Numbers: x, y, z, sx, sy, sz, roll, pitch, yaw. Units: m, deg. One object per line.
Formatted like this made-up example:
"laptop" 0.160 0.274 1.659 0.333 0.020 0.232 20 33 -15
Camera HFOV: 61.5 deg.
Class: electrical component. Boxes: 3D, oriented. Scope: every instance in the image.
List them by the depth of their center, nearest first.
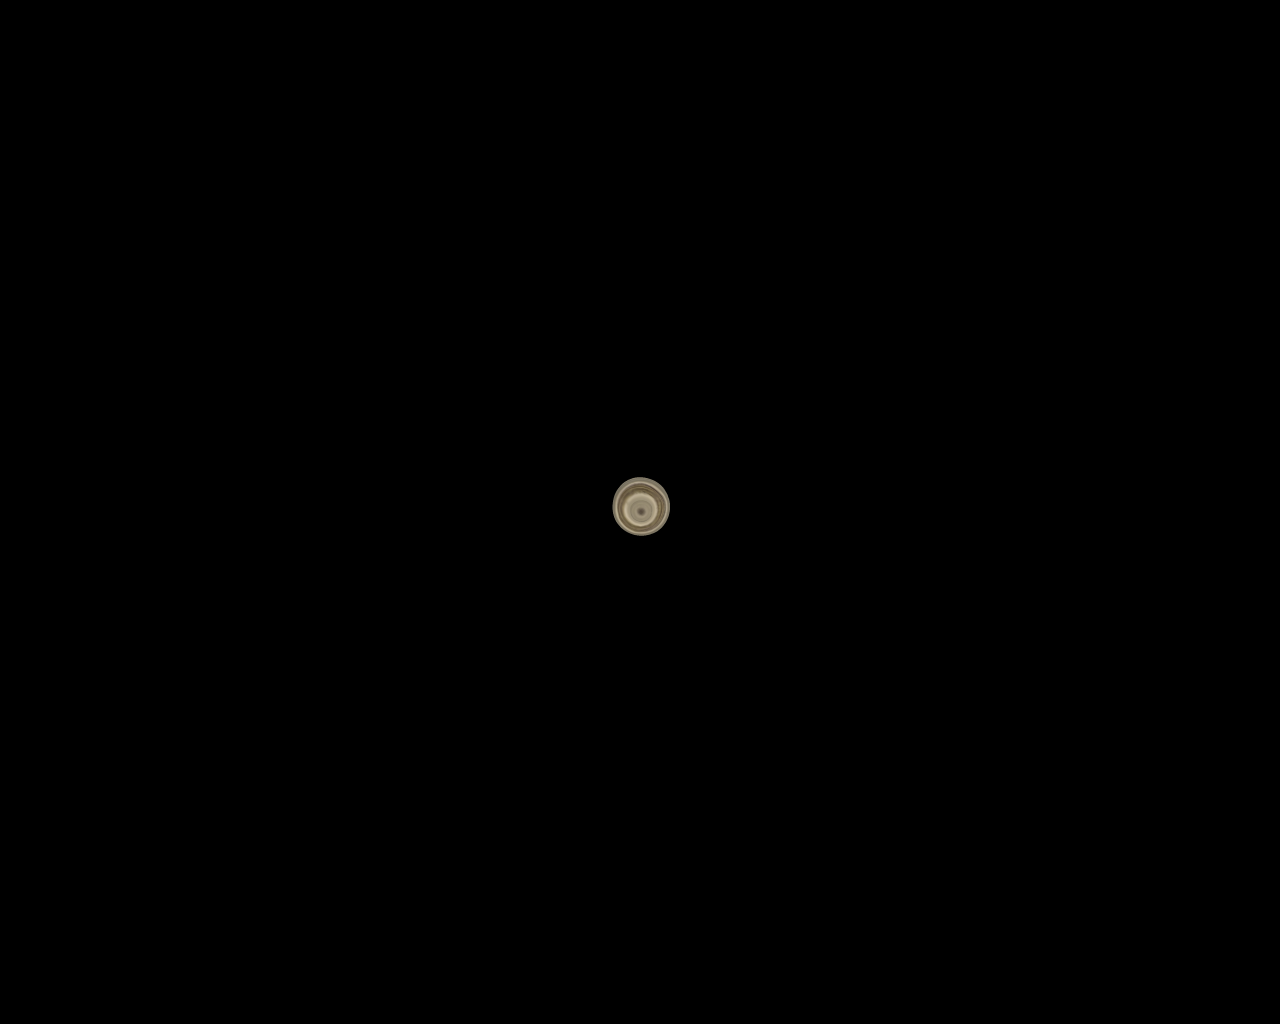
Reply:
"electrical component" 0.001 -0.003 0.650 0.035 0.035 0.061 0 4 0
